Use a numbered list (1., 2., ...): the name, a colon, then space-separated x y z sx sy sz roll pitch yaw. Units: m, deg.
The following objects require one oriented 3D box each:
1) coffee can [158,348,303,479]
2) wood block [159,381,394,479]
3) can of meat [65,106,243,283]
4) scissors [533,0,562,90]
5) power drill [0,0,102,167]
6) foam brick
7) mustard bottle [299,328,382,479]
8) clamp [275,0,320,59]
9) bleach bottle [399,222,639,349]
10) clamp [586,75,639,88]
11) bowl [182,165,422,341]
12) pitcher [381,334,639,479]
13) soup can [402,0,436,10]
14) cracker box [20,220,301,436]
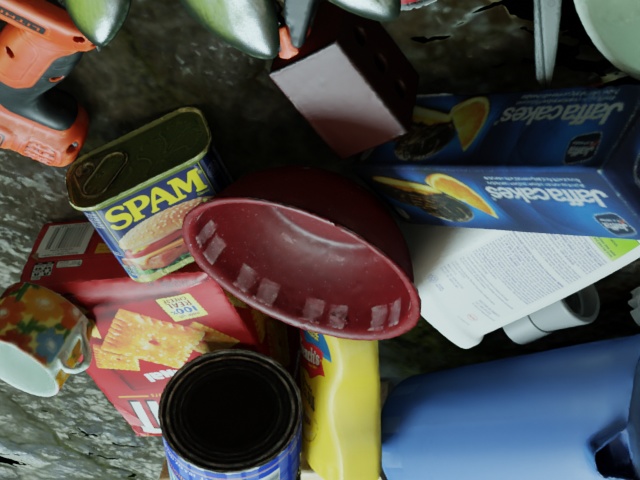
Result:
1. coffee can: -0.064 0.163 0.802 0.103 0.102 0.140 8 140 6
2. wood block: -0.024 0.193 0.941 0.206 0.090 0.090 -9 134 24
3. can of meat: -0.106 -0.028 0.720 0.102 0.057 0.084 -26 134 1
4. scissors: 0.095 -0.173 0.524 0.096 0.016 0.202 17 127 8
5. power drill: -0.209 -0.123 0.637 0.184 0.057 0.188 21 153 -20
6. foam brick: 0.016 -0.097 0.632 0.051 0.053 0.078 -20 130 32
7. mustard bottle: 0.013 0.080 0.791 0.058 0.096 0.192 -7 114 -14
8. clamp: -0.034 -0.179 0.551 0.120 0.039 0.171 -15 121 33
9. bleach bottle: 0.169 -0.014 0.679 0.251 0.068 0.102 -26 127 34
10. clamp: 0.235 -0.090 0.553 0.210 0.164 0.036 -6 106 50
11. bowl: -0.004 0.001 0.684 0.162 0.055 0.162 18 153 9
12. pitcher: 0.170 0.143 0.796 0.243 0.145 0.149 -14 136 45
13. soup can: 0.034 -0.175 0.528 0.068 0.068 0.102 0 137 15
14. cracker box: -0.112 0.074 0.845 0.164 0.072 0.213 -4 137 20
